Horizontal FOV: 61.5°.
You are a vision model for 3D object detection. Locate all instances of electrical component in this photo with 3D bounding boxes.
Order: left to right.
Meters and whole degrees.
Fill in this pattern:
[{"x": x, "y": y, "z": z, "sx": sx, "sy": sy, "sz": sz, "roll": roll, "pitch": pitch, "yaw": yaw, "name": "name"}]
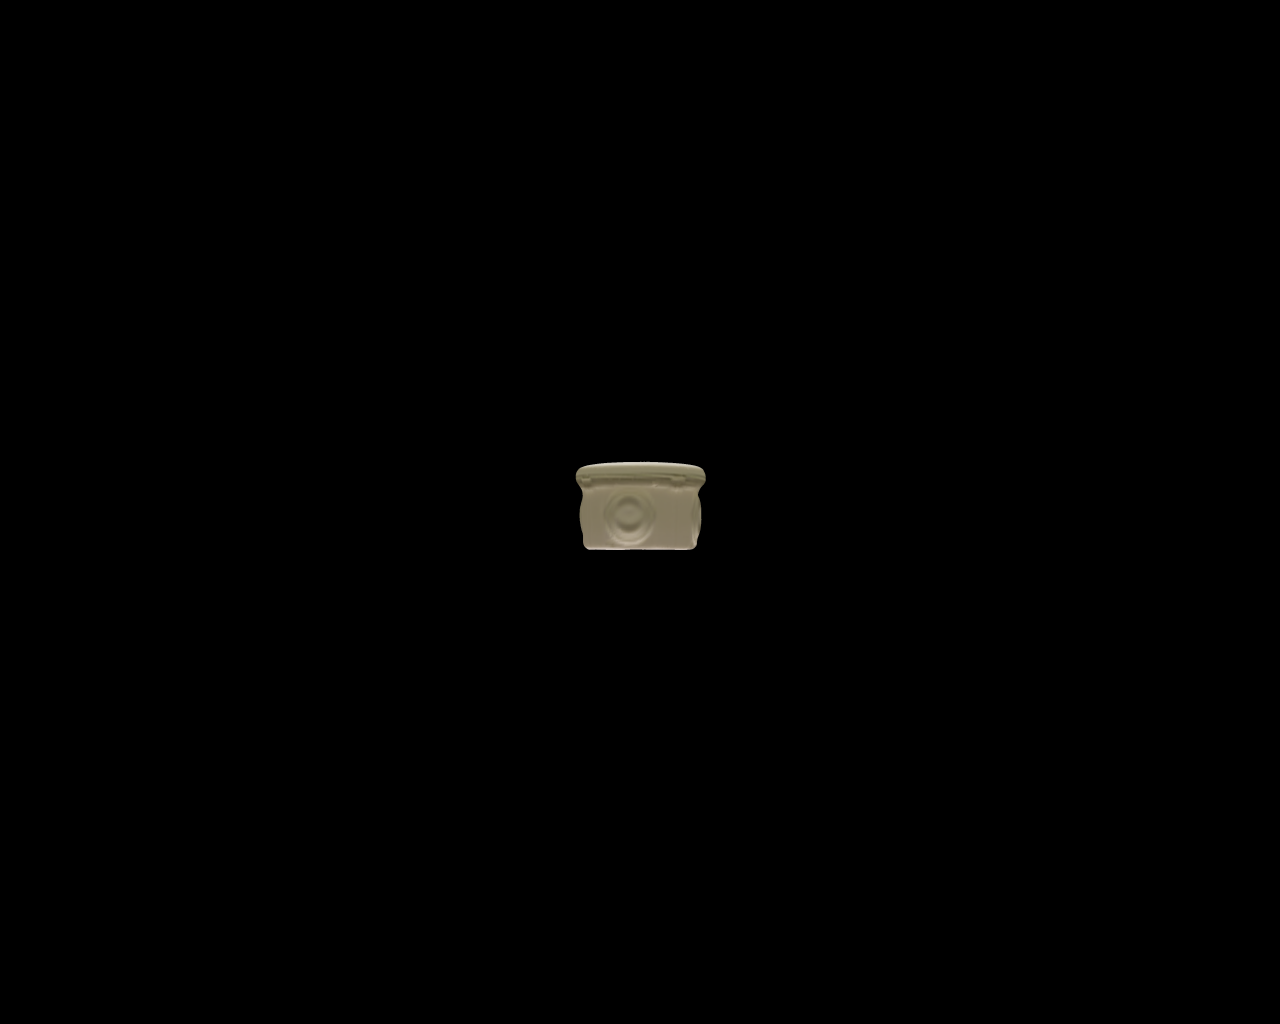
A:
[{"x": 0.001, "y": -0.003, "z": 0.650, "sx": 0.080, "sy": 0.051, "sz": 0.080, "roll": 0, "pitch": -2, "yaw": 0, "name": "electrical component"}]
